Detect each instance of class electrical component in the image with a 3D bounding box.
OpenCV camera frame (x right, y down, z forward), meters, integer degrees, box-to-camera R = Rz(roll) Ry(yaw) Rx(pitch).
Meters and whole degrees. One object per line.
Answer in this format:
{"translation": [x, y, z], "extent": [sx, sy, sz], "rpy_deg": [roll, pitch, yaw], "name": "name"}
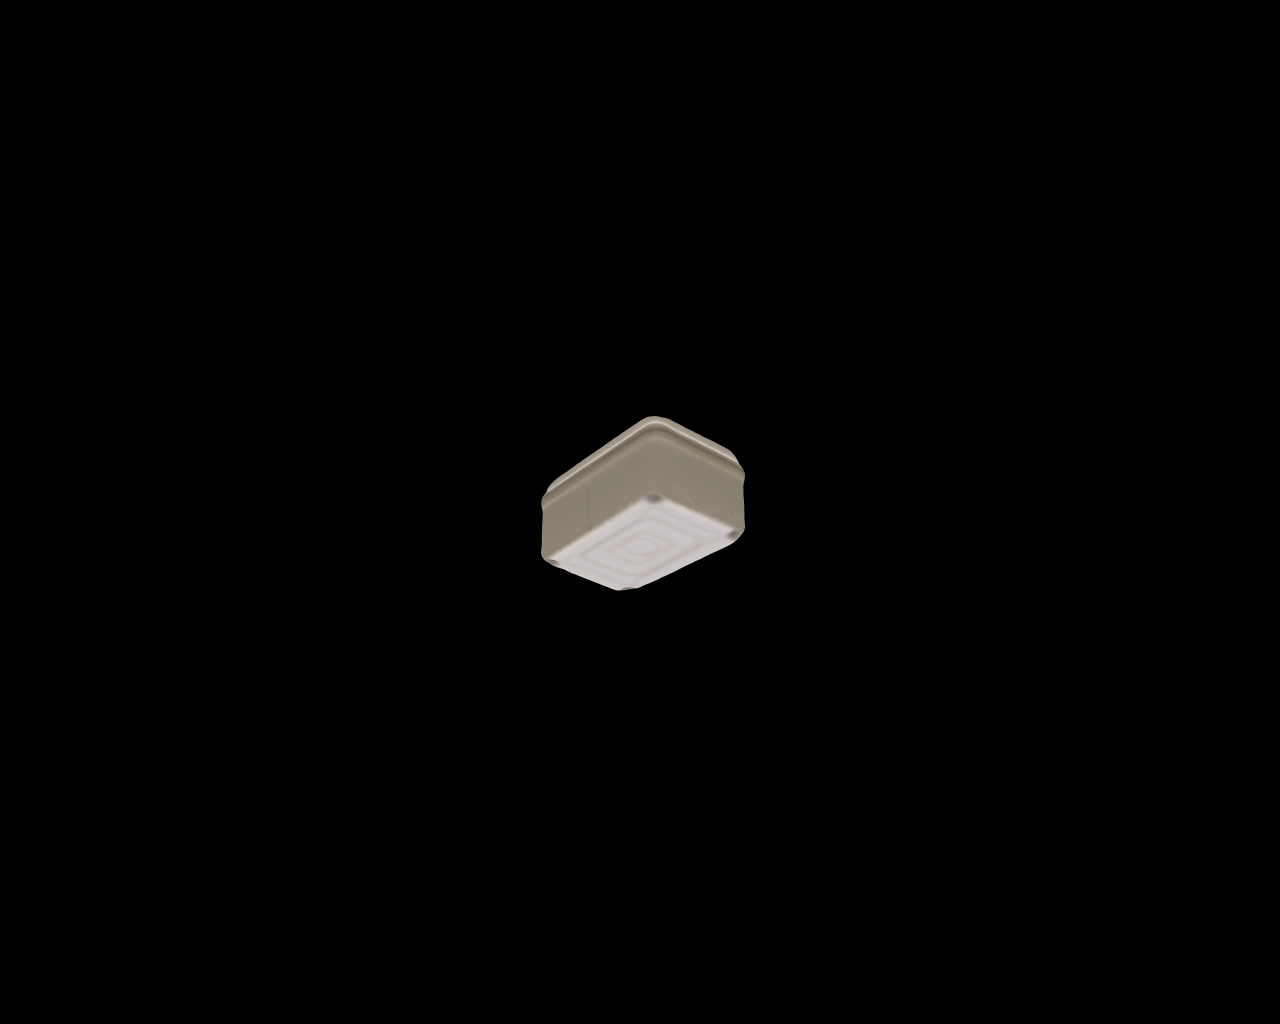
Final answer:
{"translation": [0.001, -0.003, 0.650], "extent": [0.078, 0.057, 0.113], "rpy_deg": [24, -38, -34], "name": "electrical component"}
